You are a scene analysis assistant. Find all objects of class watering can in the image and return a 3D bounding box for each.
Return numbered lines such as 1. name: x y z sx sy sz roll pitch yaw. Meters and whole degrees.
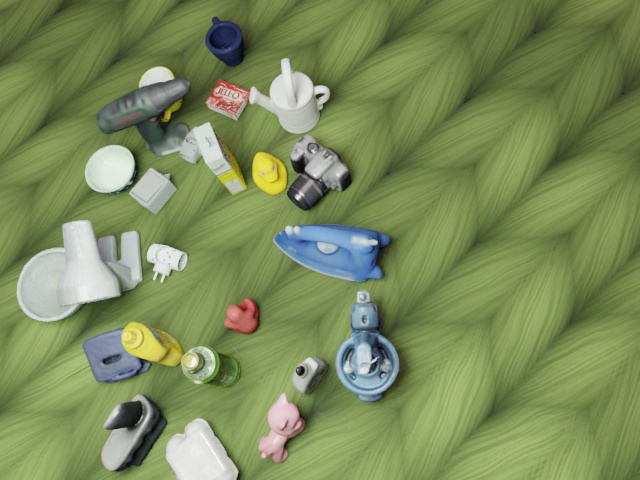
1. watering can: -0.069 -0.325 1.287 0.173 0.194 0.101 -27 71 -1

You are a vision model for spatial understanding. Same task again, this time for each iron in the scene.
1. iron: 0.011 0.004 1.200 0.258 0.141 0.119 10 74 11

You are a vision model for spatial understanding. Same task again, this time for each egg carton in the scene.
1. egg carton: -0.235 0.439 1.132 0.107 0.069 0.150 -38 72 -5

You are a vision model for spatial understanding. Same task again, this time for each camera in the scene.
1. camera: -0.022 -0.146 1.273 0.143 0.101 0.137 40 81 17

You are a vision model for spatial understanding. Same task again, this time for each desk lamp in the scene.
1. desk lamp: -0.469 0.055 1.208 0.118 0.214 0.203 -12 71 4

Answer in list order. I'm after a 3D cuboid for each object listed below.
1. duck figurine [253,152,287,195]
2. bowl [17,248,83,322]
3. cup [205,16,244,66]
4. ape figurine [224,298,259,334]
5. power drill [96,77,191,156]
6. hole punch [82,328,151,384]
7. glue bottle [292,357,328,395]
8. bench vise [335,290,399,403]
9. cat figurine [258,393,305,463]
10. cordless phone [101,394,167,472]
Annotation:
1. duck figurine: -0.120 -0.162 1.299 0.077 0.086 0.104 -28 71 -2
2. bowl: -0.579 0.106 1.280 0.167 0.075 0.167 -2 72 7
3. cup: -0.231 -0.483 1.410 0.091 0.095 0.117 -26 71 -1
4. ape figurine: -0.169 0.159 1.200 0.078 0.092 0.076 -27 71 -1
5. power drill: -0.374 -0.277 1.304 0.229 0.208 0.075 -17 71 2
6. hole punch: -0.429 0.245 1.207 0.108 0.091 0.101 -19 71 1
7. glue bottle: -0.026 0.258 1.107 0.037 0.173 0.078 36 80 17
8. bench vise: 0.075 0.199 1.088 0.121 0.220 0.207 -21 71 1
9. cat figurine: -0.078 0.366 1.109 0.067 0.118 0.128 26 78 15
10. cordless phone: -0.390 0.375 1.112 0.094 0.185 0.148 25 77 14
